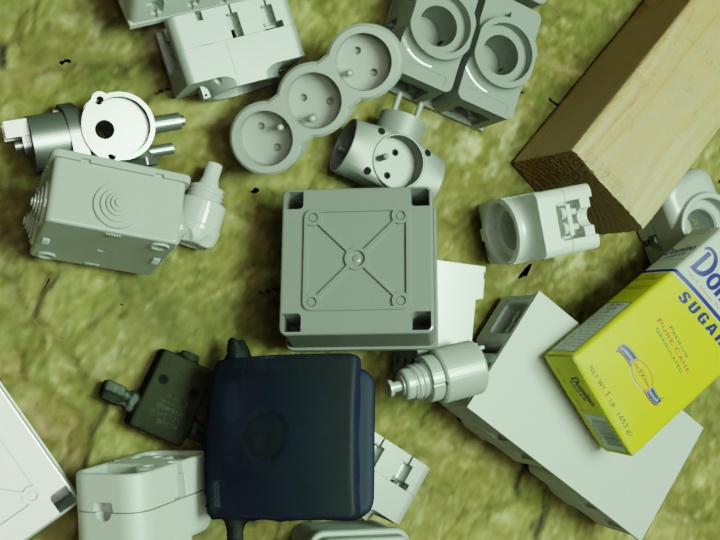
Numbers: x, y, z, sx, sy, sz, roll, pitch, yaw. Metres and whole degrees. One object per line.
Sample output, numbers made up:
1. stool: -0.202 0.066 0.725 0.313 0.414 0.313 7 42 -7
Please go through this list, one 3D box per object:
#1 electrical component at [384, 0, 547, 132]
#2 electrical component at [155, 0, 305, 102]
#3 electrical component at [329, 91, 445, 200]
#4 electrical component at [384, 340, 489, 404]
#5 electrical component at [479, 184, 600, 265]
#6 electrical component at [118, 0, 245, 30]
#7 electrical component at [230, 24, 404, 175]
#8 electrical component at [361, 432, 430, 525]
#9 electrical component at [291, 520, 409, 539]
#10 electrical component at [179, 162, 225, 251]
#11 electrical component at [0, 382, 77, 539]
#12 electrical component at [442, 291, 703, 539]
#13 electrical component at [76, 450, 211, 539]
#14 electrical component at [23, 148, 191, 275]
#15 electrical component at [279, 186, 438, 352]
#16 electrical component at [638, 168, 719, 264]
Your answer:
1. electrical component: 0.089 -0.217 0.834 0.105 0.060 0.186 20 80 -20
2. electrical component: -0.091 -0.155 0.765 0.089 0.050 0.055 -19 94 -21
3. electrical component: 0.027 -0.096 0.813 0.077 0.044 0.079 23 79 -19
4. electrical component: 0.055 0.076 0.769 0.078 0.040 0.040 -12 92 -22
5. electrical component: 0.132 -0.034 0.828 0.056 0.089 0.050 -12 92 -22
6. electrical component: -0.088 -0.248 0.749 0.186 0.060 0.105 -19 77 -21
7. electrical component: -0.028 -0.125 0.777 0.138 0.073 0.052 -36 97 12
8. electrical component: -0.005 0.145 0.787 0.089 0.050 0.055 35 76 -16
9. electrical component: -0.007 0.242 0.778 0.078 0.057 0.113 3 87 -22
10. electrical component: -0.111 -0.047 0.761 0.035 0.035 0.061 19 78 -20
11. electrical component: -0.255 0.133 0.684 0.109 0.056 0.108 -35 100 -19
12. electrical component: 0.166 0.114 0.851 0.186 0.060 0.105 38 75 -16
13. electrical component: -0.141 0.155 0.709 0.054 0.095 0.059 -3 89 22
14. electrical component: -0.167 -0.034 0.705 0.100 0.100 0.048 11 71 -21
15. electrical component: 0.000 0.000 0.761 0.109 0.056 0.108 -1 73 5
16. electrical component: 0.274 -0.034 0.901 0.054 0.059 0.095 -26 97 -21
